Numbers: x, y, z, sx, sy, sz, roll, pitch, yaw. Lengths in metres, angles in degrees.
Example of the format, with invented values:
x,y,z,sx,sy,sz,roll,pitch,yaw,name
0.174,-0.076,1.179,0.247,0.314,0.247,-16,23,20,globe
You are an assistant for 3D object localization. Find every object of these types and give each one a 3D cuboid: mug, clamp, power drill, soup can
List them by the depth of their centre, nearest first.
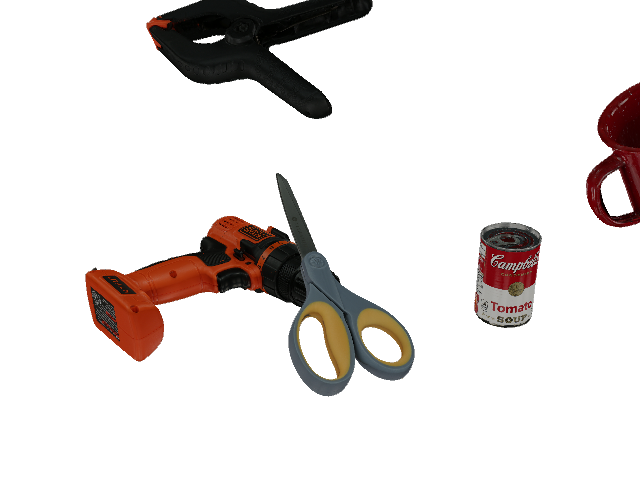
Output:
x,y,z,sx,sy,sz,roll,pitch,yaw,name
0.233,-0.050,0.719,0.117,0.081,0.093,-31,31,-4,mug
-0.046,-0.157,0.811,0.172,0.120,0.039,18,-34,21,clamp
-0.097,0.043,0.943,0.187,0.057,0.185,-19,27,-31,power drill
0.212,0.039,1.217,0.068,0.102,0.068,1,27,-1,soup can

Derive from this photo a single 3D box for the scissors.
x,y,z,sx,sy,sz,roll,pitch,yaw,name
0.015,0.028,0.761,0.096,0.201,0.016,10,-46,-13,scissors
